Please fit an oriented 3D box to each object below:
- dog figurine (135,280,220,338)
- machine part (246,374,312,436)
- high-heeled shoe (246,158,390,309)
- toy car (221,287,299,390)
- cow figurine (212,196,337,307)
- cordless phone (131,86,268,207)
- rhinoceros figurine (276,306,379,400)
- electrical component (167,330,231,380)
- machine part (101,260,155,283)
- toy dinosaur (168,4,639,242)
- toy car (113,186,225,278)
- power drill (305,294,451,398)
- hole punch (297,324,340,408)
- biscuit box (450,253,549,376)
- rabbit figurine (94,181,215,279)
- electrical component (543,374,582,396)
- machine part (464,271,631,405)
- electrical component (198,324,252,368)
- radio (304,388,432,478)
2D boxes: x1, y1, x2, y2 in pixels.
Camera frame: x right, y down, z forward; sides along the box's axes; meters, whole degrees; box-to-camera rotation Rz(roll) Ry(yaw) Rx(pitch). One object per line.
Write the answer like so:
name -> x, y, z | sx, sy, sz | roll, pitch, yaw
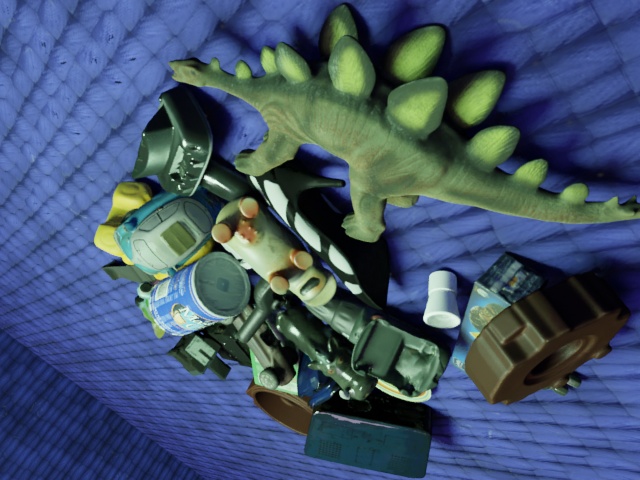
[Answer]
dog figurine -> -0.274, 0.130, 1.047 | 0.192, 0.108, 0.219 | 26, 147, 2
machine part -> -0.047, 0.338, 1.151 | 0.201, 0.087, 0.201 | 35, 145, -6
high-heeled shoe -> -0.001, -0.002, 0.693 | 0.145, 0.086, 0.248 | 6, 132, 34
toy car -> -0.106, 0.165, 0.942 | 0.053, 0.089, 0.202 | -29, 94, 35
cow figurine -> -0.056, 0.020, 0.722 | 0.195, 0.085, 0.127 | 42, -178, -17
cordless phone -> -0.138, -0.098, 0.697 | 0.184, 0.089, 0.146 | 27, 147, -13
rhinoceros figurine -> 0.014, 0.168, 0.833 | 0.190, 0.073, 0.112 | 39, 177, 30
electrical component -> -0.236, 0.232, 1.077 | 0.119, 0.075, 0.048 | 42, 145, -20
machine part -> -0.393, 0.068, 1.125 | 0.139, 0.039, 0.084 | 5, 143, 32
toy dinosaur -> 0.069, -0.093, 0.505 | 0.472, 0.105, 0.198 | 23, 142, 5
toy car -> -0.208, -0.010, 0.766 | 0.109, 0.162, 0.103 | 55, 178, -27
power drill -> 0.077, 0.137, 0.741 | 0.232, 0.086, 0.207 | 26, 175, 1
hole punch -> 0.004, 0.221, 0.944 | 0.092, 0.116, 0.142 | 42, 145, -1
biscuit box -> 0.214, 0.106, 0.664 | 0.059, 0.063, 0.202 | 36, 151, 28
rabbit figurine -> -0.259, 0.005, 0.878 | 0.173, 0.122, 0.162 | 11, 148, -3
electrical component -> 0.302, 0.179, 0.733 | 0.094, 0.021, 0.063 | 25, 146, 8
machine part -> 0.241, 0.111, 0.575 | 0.179, 0.179, 0.056 | 87, 160, -50
electrical component -> -0.167, 0.205, 1.102 | 0.134, 0.058, 0.114 | 0, 137, 39
radio -> 0.092, 0.357, 1.003 | 0.230, 0.073, 0.131 | 9, 119, 5
